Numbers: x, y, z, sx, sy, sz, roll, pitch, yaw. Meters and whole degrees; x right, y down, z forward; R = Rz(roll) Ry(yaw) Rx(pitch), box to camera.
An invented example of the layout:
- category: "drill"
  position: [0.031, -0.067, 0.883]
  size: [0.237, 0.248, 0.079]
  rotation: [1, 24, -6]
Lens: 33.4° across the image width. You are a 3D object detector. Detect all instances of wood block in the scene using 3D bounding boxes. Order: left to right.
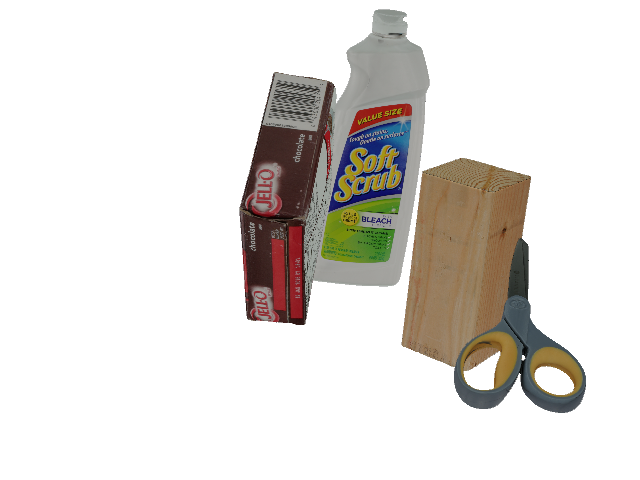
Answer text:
- category: "wood block"
  position: [0.159, 0.025, 1.175]
  size: [0.090, 0.206, 0.090]
  rotation: [20, 25, 33]

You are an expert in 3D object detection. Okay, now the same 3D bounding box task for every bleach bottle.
- category: "bleach bottle"
  position: [0.041, -0.084, 0.978]
  size: [0.102, 0.251, 0.068]
  rotation: [5, 22, -1]

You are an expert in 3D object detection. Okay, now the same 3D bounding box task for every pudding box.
- category: "pudding box"
  position: [-0.017, -0.023, 0.595]
  size: [0.039, 0.113, 0.090]
  rotation: [8, -41, 5]

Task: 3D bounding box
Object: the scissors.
- category: "scissors"
  position: [0.158, 0.060, 0.768]
  size: [0.096, 0.016, 0.201]
  rotation: [18, 37, 21]
